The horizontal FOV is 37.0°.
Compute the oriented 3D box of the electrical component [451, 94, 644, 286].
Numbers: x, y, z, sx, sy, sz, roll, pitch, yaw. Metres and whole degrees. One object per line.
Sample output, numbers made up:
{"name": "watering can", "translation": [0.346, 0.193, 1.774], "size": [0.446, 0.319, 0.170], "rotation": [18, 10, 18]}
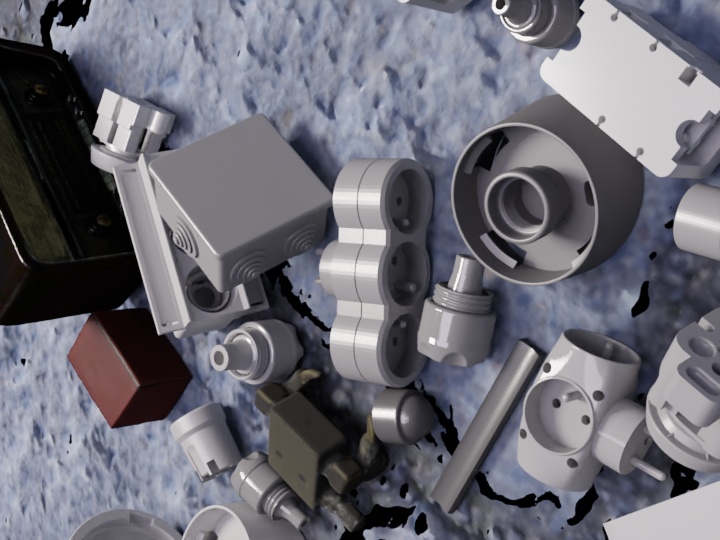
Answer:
{"name": "electrical component", "translation": [0.101, -0.042, 0.589], "size": [0.099, 0.064, 0.099], "rotation": [16, 116, 35]}

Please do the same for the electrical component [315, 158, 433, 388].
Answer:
{"name": "electrical component", "translation": [0.000, 0.000, 0.667], "size": [0.074, 0.052, 0.138], "rotation": [5, 96, 40]}

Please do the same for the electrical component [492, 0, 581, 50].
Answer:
{"name": "electrical component", "translation": [0.092, -0.138, 0.576], "size": [0.035, 0.061, 0.035], "rotation": [3, 94, 40]}

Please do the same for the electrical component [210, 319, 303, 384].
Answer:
{"name": "electrical component", "translation": [-0.072, 0.056, 0.725], "size": [0.043, 0.062, 0.043], "rotation": [3, 94, 40]}

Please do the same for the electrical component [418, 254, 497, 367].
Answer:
{"name": "electrical component", "translation": [0.059, 0.022, 0.626], "size": [0.043, 0.043, 0.062], "rotation": [19, 103, 38]}

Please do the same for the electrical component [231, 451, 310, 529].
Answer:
{"name": "electrical component", "translation": [-0.059, 0.154, 0.738], "size": [0.061, 0.035, 0.035], "rotation": [37, 115, 29]}

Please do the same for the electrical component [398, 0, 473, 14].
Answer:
{"name": "electrical component", "translation": [0.042, -0.199, 0.618], "size": [0.050, 0.056, 0.089], "rotation": [-31, 73, 37]}

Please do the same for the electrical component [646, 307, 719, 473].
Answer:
{"name": "electrical component", "translation": [0.173, 0.060, 0.517], "size": [0.058, 0.078, 0.057], "rotation": [44, 139, 29]}

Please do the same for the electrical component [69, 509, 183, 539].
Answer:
{"name": "electrical component", "translation": [-0.179, 0.240, 0.799], "size": [0.060, 0.108, 0.108], "rotation": [-51, 62, 36]}

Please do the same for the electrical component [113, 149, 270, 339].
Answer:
{"name": "electrical component", "translation": [-0.121, -0.018, 0.756], "size": [0.063, 0.079, 0.121], "rotation": [-42, 63, 64]}

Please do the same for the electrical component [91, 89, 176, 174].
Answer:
{"name": "electrical component", "translation": [-0.175, -0.101, 0.813], "size": [0.066, 0.048, 0.055], "rotation": [28, 103, 35]}

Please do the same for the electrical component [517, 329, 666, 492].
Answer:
{"name": "electrical component", "translation": [0.130, 0.082, 0.569], "size": [0.079, 0.044, 0.077], "rotation": [29, 110, 35]}

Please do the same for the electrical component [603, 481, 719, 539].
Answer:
{"name": "electrical component", "translation": [0.184, 0.125, 0.505], "size": [0.113, 0.078, 0.057], "rotation": [-33, 69, 36]}

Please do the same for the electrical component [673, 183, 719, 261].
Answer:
{"name": "electrical component", "translation": [0.186, -0.019, 0.519], "size": [0.065, 0.044, 0.044], "rotation": [22, 106, 42]}

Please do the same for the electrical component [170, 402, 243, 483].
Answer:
{"name": "electrical component", "translation": [-0.110, 0.125, 0.776], "size": [0.040, 0.040, 0.046], "rotation": [-38, 75, 35]}

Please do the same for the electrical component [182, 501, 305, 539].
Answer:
{"name": "electrical component", "translation": [-0.082, 0.213, 0.758], "size": [0.099, 0.064, 0.099], "rotation": [-14, 71, 45]}

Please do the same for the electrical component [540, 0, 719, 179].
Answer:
{"name": "electrical component", "translation": [0.146, -0.090, 0.538], "size": [0.089, 0.056, 0.050], "rotation": [48, 120, 27]}

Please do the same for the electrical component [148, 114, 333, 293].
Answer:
{"name": "electrical component", "translation": [-0.078, -0.043, 0.703], "size": [0.099, 0.100, 0.048], "rotation": [50, 154, 25]}
